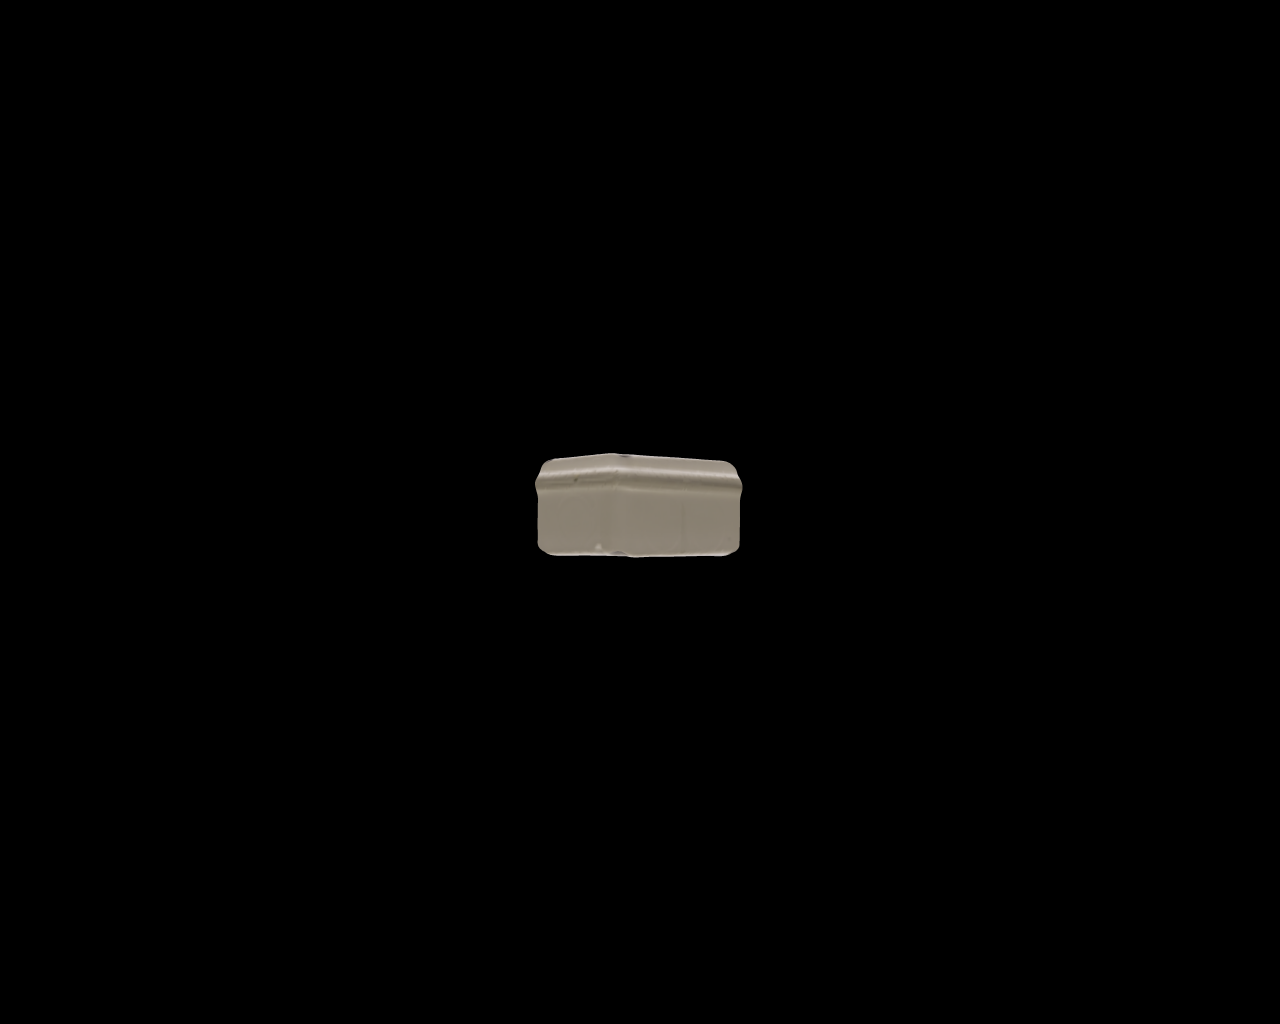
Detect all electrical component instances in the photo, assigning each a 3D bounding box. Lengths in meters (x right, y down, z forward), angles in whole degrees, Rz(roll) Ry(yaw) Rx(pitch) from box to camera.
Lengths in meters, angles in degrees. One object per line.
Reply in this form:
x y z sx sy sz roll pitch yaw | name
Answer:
0.001 -0.003 0.650 0.078 0.057 0.113 -2 -3 43 | electrical component
